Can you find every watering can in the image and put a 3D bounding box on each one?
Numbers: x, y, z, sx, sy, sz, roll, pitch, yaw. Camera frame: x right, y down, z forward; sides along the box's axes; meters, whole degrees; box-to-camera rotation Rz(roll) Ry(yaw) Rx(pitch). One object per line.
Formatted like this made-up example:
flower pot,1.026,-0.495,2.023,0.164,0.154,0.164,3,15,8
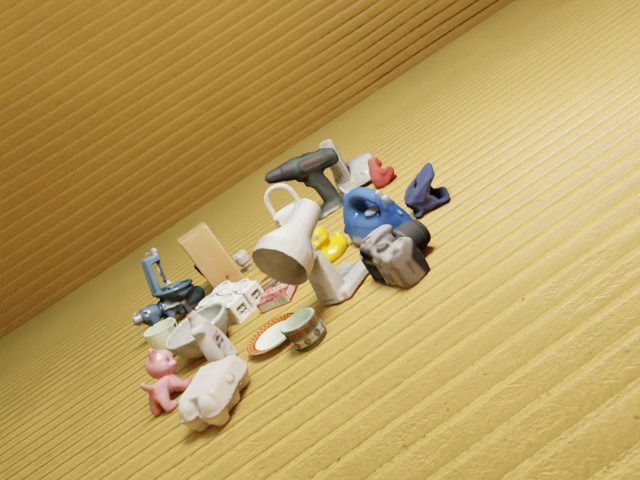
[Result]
watering can,-0.080,-0.070,1.606,0.101,0.194,0.172,-36,18,-10

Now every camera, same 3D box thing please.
camera,0.158,0.013,1.130,0.137,0.101,0.142,-39,18,-18

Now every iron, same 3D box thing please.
iron,0.131,-0.067,1.322,0.119,0.142,0.257,-39,18,-19

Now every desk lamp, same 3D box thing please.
desk lamp,-0.017,0.034,1.185,0.117,0.214,0.204,-15,25,45

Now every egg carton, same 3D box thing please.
egg carton,-0.194,0.283,1.064,0.107,0.069,0.150,-24,20,27

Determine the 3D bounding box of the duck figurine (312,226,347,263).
duck figurine,0.013,0.005,1.425,0.105,0.086,0.077,-43,20,-29

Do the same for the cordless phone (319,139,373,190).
cordless phone,0.091,-0.251,1.815,0.147,0.185,0.094,-28,18,13

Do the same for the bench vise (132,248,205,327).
bench vise,-0.452,0.146,1.629,0.121,0.220,0.208,-18,23,39

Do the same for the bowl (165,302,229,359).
bowl,-0.276,0.226,1.352,0.167,0.075,0.167,-29,18,11

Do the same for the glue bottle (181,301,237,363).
glue bottle,-0.238,0.197,1.197,0.037,0.173,0.078,-28,18,14

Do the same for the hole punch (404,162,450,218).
hole punch,0.242,-0.119,1.355,0.101,0.091,0.108,-28,18,15

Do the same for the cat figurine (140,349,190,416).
cat figurine,-0.341,0.289,1.220,0.067,0.118,0.128,-25,19,22

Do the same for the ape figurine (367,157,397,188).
ape figurine,0.175,-0.207,1.706,0.076,0.092,0.077,-39,19,-20

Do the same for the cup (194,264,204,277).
cup,-0.318,0.088,1.760,0.117,0.095,0.092,-14,25,45

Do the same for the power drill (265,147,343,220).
power drill,-0.025,-0.171,1.761,0.229,0.209,0.075,-33,18,-1
